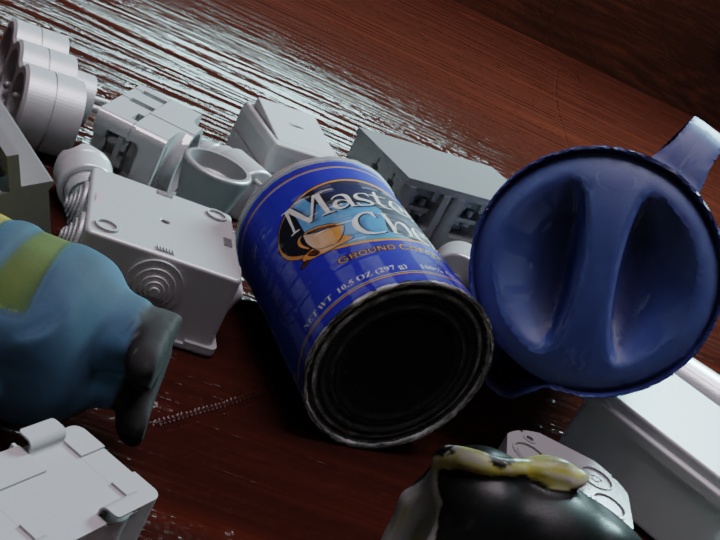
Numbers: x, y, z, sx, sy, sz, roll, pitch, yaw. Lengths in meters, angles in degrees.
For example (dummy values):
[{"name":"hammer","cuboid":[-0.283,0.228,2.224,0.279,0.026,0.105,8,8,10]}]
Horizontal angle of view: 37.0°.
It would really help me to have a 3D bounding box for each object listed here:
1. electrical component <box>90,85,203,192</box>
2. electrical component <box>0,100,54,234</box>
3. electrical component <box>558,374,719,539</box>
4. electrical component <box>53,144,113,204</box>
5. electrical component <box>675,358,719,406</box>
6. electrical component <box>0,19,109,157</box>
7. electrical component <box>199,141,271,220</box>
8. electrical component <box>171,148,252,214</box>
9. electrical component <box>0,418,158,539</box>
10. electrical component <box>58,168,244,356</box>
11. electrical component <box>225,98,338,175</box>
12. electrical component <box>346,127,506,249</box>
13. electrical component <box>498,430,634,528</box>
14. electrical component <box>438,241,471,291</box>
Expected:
[{"name":"electrical component","cuboid":[-0.142,-0.083,0.719,0.056,0.050,0.089,26,21,-2]},{"name":"electrical component","cuboid":[-0.204,-0.050,0.545,0.063,0.078,0.121,-14,41,-28]},{"name":"electrical component","cuboid":[0.191,0.115,0.650,0.109,0.056,0.109,39,24,29]},{"name":"electrical component","cuboid":[-0.162,-0.048,0.636,0.035,0.035,0.061,15,26,-29]},{"name":"electrical component","cuboid":[0.234,0.082,0.799,0.081,0.043,0.043,36,22,22]},{"name":"electrical component","cuboid":[-0.202,-0.120,0.730,0.074,0.052,0.138,15,24,-30]},{"name":"electrical component","cuboid":[-0.095,-0.068,0.756,0.078,0.040,0.040,40,24,32]},{"name":"electrical component","cuboid":[-0.098,-0.042,0.668,0.045,0.055,0.045,24,21,-10]},{"name":"electrical component","cuboid":[-0.119,0.093,0.314,0.079,0.063,0.121,35,22,19]},{"name":"electrical component","cuboid":[-0.113,-0.007,0.578,0.100,0.048,0.099,20,22,-20]},{"name":"electrical component","cuboid":[-0.056,-0.081,0.805,0.062,0.061,0.096,14,24,-31]},{"name":"electrical component","cuboid":[0.064,-0.054,0.887,0.150,0.061,0.089,11,26,-36]},{"name":"electrical component","cuboid":[0.089,0.120,0.520,0.080,0.051,0.080,24,21,-10]},{"name":"electrical component","cuboid":[0.074,-0.003,0.808,0.040,0.040,0.078,28,21,1]}]
